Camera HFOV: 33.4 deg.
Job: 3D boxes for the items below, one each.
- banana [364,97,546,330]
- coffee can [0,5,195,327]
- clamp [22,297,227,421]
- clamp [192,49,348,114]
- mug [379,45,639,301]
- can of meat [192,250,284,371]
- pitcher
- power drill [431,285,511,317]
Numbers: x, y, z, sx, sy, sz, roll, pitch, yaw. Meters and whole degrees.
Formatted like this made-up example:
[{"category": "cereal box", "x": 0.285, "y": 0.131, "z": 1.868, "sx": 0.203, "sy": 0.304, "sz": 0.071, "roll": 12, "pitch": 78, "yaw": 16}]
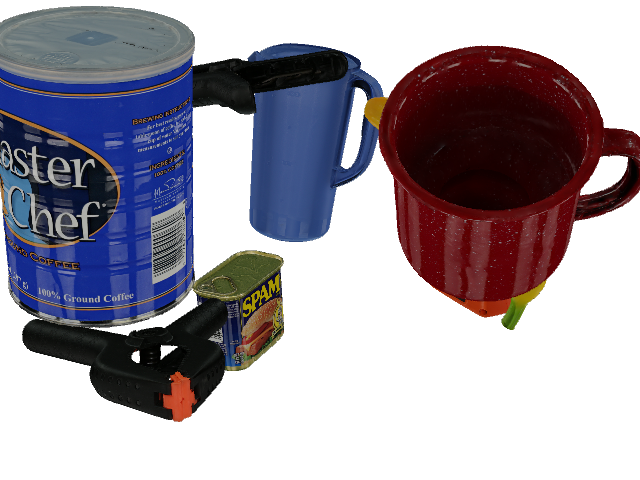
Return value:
[{"category": "banana", "x": 0.109, "y": -0.033, "z": 0.763, "sx": 0.070, "sy": 0.198, "sz": 0.037, "roll": -33, "pitch": -2, "yaw": 14}, {"category": "coffee can", "x": -0.117, "y": -0.040, "z": 0.560, "sx": 0.103, "sy": 0.140, "sz": 0.103, "roll": 3, "pitch": 28, "yaw": -2}, {"category": "clamp", "x": -0.117, "y": 0.082, "z": 0.786, "sx": 0.164, "sy": 0.036, "sz": 0.210, "roll": -9, "pitch": 14, "yaw": -26}, {"category": "clamp", "x": -0.063, "y": -0.132, "z": 0.878, "sx": 0.120, "sy": 0.039, "sz": 0.172, "roll": -17, "pitch": 20, "yaw": -35}, {"category": "mug", "x": 0.086, "y": -0.027, "z": 0.477, "sx": 0.117, "sy": 0.093, "sz": 0.081, "roll": -6, "pitch": -33, "yaw": 2}, {"category": "can of meat", "x": -0.077, "y": 0.069, "z": 1.053, "sx": 0.058, "sy": 0.084, "sz": 0.101, "roll": 11, "pitch": 27, "yaw": 27}, {"category": "pitcher", "x": -0.018, "y": -0.123, "z": 1.373, "sx": 0.144, "sy": 0.243, "sz": 0.149, "roll": -3, "pitch": 24, "yaw": -22}, {"category": "power drill", "x": 0.157, "y": -0.024, "z": 1.032, "sx": 0.057, "sy": 0.188, "sz": 0.185, "roll": -16, "pitch": 27, "yaw": -25}]
